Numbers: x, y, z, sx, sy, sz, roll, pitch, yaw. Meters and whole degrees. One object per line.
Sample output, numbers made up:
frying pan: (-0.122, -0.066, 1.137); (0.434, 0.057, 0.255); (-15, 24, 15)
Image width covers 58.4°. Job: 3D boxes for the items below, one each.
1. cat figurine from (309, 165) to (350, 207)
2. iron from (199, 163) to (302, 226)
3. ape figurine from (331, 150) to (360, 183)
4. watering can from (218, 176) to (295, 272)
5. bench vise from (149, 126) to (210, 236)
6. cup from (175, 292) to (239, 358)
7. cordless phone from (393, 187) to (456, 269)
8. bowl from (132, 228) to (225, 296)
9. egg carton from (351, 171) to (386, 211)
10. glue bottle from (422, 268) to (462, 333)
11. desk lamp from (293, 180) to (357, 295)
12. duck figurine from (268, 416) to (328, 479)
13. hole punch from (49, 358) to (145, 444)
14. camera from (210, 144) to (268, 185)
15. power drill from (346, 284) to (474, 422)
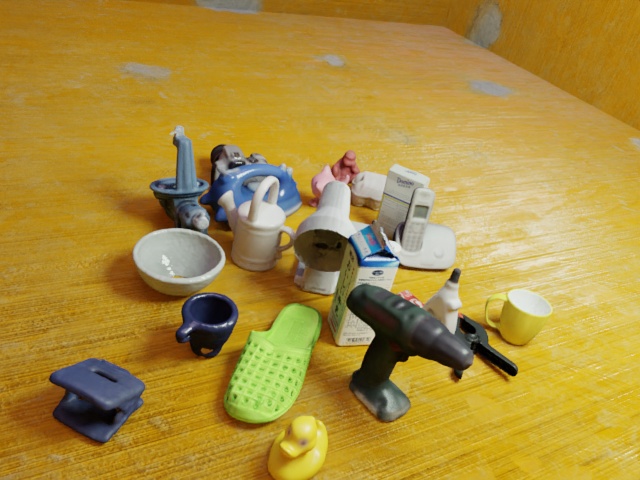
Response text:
cat figurine: (0.024, -0.128, 1.406); (0.128, 0.118, 0.067); (-16, 44, -37)
iron: (-0.138, -0.120, 1.315); (0.259, 0.141, 0.118); (-14, 43, -35)
ape figurine: (0.073, -0.201, 1.553); (0.077, 0.092, 0.076); (16, 34, 3)
watering can: (-0.128, -0.042, 1.157); (0.173, 0.194, 0.101); (12, 34, -2)
bench vise: (-0.267, -0.110, 1.184); (0.206, 0.220, 0.122); (34, 39, 28)
cup: (-0.191, 0.154, 0.937); (0.091, 0.095, 0.118); (28, 36, 21)
cordless phone: (0.246, -0.027, 1.276); (0.148, 0.185, 0.094); (4, 35, -14)
bowl: (-0.266, 0.053, 1.076); (0.167, 0.075, 0.167); (10, 34, -6)
egg carton: (0.154, -0.123, 1.489); (0.150, 0.069, 0.107); (12, 34, -2)
glue bottle: (0.229, 0.123, 1.062); (0.037, 0.173, 0.078); (-13, 42, -34)
desk lamp: (0.010, 0.004, 1.121); (0.118, 0.213, 0.203); (12, 34, -2)
duck figurine: (-0.025, 0.284, 0.813); (0.077, 0.086, 0.105); (31, 37, 24)
hole punch: (-0.314, 0.211, 0.813); (0.108, 0.091, 0.101); (22, 34, 12)
camera: (-0.211, -0.193, 1.432); (0.143, 0.101, 0.136); (-5, 38, -26)
power drill: (0.123, 0.183, 0.904); (0.076, 0.208, 0.228); (-18, 45, -38)
